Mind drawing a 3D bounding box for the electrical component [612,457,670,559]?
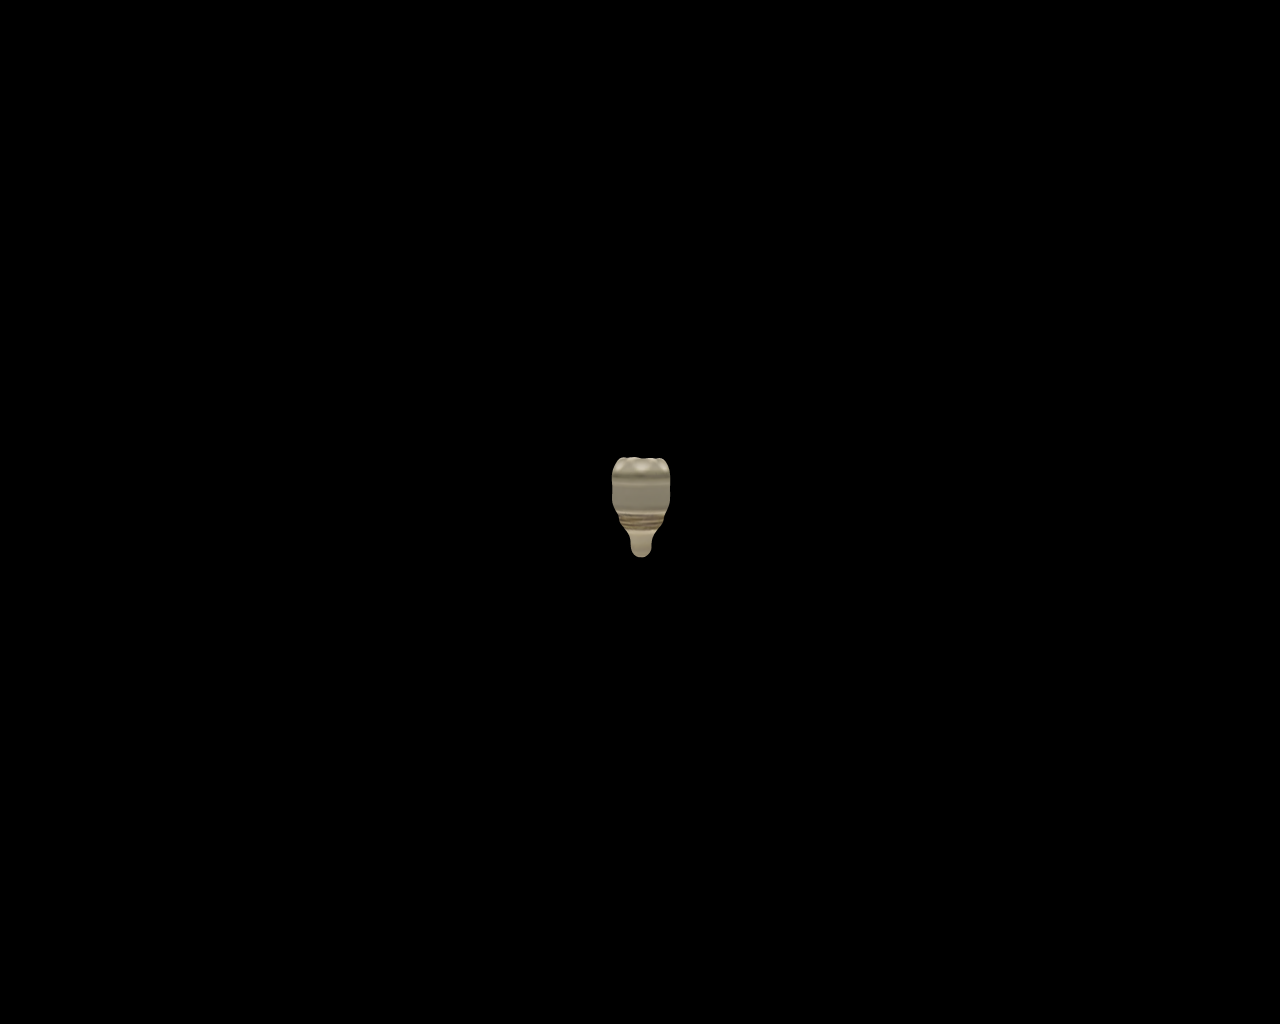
[{"bbox_3d":[0.001,-0.003,0.650,0.035,0.061,0.035,0,4,0],"label":"electrical component"}]
